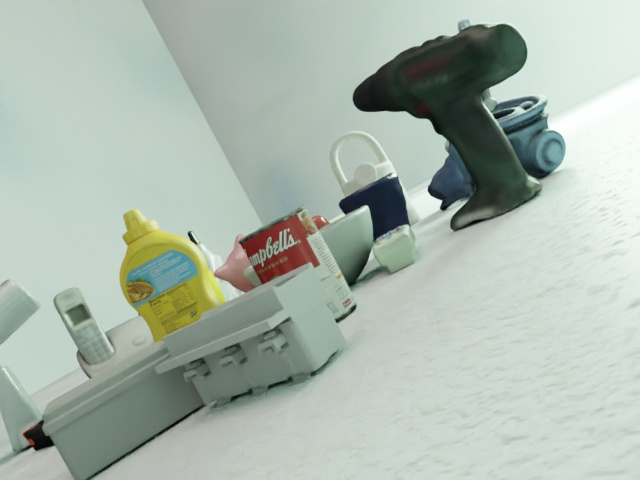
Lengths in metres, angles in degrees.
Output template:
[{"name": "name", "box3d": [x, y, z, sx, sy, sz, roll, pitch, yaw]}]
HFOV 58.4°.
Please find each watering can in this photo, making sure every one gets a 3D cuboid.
[{"name": "watering can", "box3d": [0.088, -0.099, 0.992, 0.101, 0.194, 0.172, -29, 2, -15]}]

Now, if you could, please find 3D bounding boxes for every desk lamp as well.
[{"name": "desk lamp", "box3d": [-0.426, 0.174, 0.772, 0.204, 0.213, 0.117, -29, 3, -26]}]

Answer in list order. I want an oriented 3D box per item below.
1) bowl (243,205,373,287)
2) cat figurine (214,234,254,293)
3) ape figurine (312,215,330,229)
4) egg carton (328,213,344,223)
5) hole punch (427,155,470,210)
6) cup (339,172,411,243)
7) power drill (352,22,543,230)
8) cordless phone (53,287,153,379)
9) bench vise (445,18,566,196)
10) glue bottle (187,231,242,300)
[{"name": "bowl", "box3d": [-0.001, 0.029, 0.675, 0.167, 0.075, 0.167, -28, 2, 1]}, {"name": "cat figurine", "box3d": [-0.071, 0.038, 0.772, 0.128, 0.118, 0.067, -28, 2, -3]}, {"name": "ape figurine", "box3d": [0.009, 0.003, 0.940, 0.076, 0.092, 0.077, -29, 2, -14]}, {"name": "egg carton", "box3d": [0.060, -0.024, 1.258, 0.150, 0.069, 0.107, -29, 2, -22]}, {"name": "hole punch", "box3d": [0.222, -0.111, 0.952, 0.101, 0.091, 0.109, -27, 2, 16]}, {"name": "cup", "box3d": [0.086, -0.034, 0.808, 0.091, 0.095, 0.118, -28, 2, 3]}, {"name": "power drill", "box3d": [0.144, -0.123, 0.632, 0.076, 0.208, 0.229, -30, 3, -34]}, {"name": "cordless phone", "box3d": [-0.376, 0.153, 1.023, 0.148, 0.185, 0.094, -29, 3, -30]}, {"name": "bench vise", "box3d": [0.205, -0.167, 0.768, 0.122, 0.220, 0.207, -30, 3, -32]}, {"name": "glue bottle", "box3d": [-0.189, 0.060, 1.013, 0.037, 0.173, 0.078, -27, 3, 25]}]
